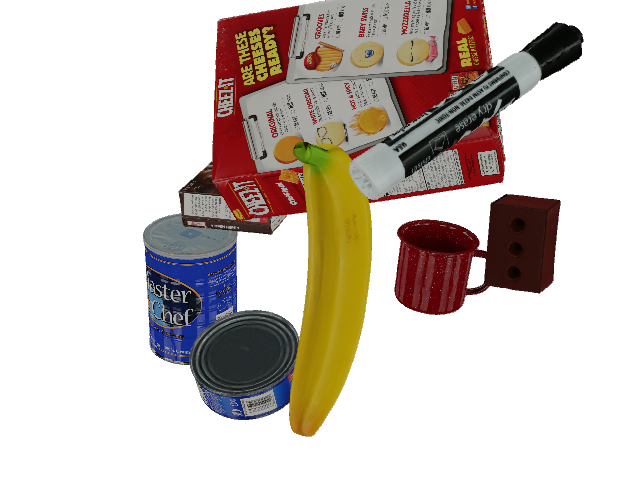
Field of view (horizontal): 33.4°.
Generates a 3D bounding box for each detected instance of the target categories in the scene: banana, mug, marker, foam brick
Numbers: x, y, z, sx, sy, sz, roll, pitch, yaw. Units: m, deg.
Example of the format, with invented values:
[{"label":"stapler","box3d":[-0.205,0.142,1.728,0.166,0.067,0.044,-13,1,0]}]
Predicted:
[{"label":"banana","box3d":[0.002,0.021,0.630,0.037,0.198,0.069,21,35,35]},{"label":"mug","box3d":[0.141,0.033,1.217,0.117,0.081,0.093,5,25,-1]},{"label":"marker","box3d":[0.064,-0.057,0.447,0.121,0.020,0.020,-35,12,-17]},{"label":"foam brick","box3d":[0.180,0.002,0.951,0.053,0.078,0.051,8,16,24]}]

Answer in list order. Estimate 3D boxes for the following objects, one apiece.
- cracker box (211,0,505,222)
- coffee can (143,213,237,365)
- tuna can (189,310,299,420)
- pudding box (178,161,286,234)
[{"label":"cracker box","box3d":[0.028,-0.110,0.832,0.214,0.164,0.072,-8,-33,11]},{"label":"coffee can","box3d":[-0.143,0.053,1.194,0.103,0.140,0.103,1,27,-1]},{"label":"tuna can","box3d":[-0.056,0.096,0.822,0.086,0.034,0.086,-6,42,5]},{"label":"pudding box","box3d":[-0.072,-0.044,1.003,0.090,0.039,0.113,5,24,12]}]
